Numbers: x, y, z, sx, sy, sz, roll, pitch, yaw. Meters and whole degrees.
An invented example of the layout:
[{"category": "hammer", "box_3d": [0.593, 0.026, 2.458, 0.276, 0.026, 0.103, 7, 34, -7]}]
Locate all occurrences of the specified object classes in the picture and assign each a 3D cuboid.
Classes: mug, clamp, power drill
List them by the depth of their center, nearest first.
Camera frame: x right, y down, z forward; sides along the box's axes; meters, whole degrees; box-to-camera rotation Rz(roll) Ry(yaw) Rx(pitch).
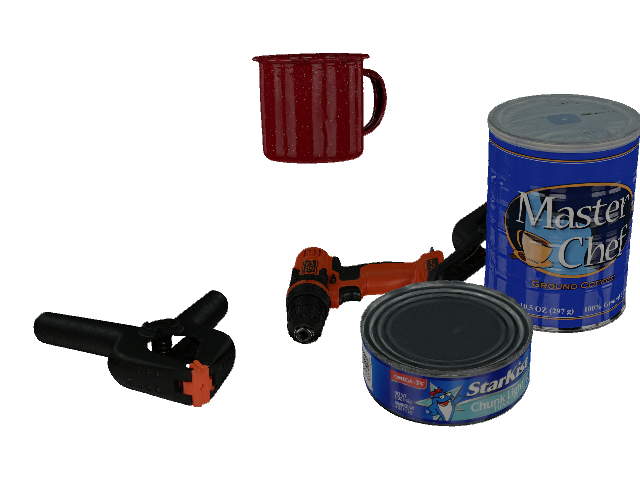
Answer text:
[{"category": "clamp", "box_3d": [-0.115, 0.078, 0.829, 0.164, 0.036, 0.210, -10, 15, -29]}, {"category": "mug", "box_3d": [0.003, -0.108, 0.858, 0.117, 0.081, 0.093, -10, 15, -34]}, {"category": "clamp", "box_3d": [0.167, 0.004, 0.954, 0.120, 0.039, 0.171, 2, 25, 16]}, {"category": "power drill", "box_3d": [0.054, 0.062, 1.241, 0.187, 0.057, 0.184, 0, 28, 3]}]

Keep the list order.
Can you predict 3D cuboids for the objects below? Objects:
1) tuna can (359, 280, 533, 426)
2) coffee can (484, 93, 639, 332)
[{"category": "tuna can", "box_3d": [0.063, 0.056, 0.538, 0.086, 0.034, 0.086, -3, 28, 1]}, {"category": "coffee can", "box_3d": [0.168, -0.021, 0.751, 0.103, 0.140, 0.103, -2, 25, 1]}]
